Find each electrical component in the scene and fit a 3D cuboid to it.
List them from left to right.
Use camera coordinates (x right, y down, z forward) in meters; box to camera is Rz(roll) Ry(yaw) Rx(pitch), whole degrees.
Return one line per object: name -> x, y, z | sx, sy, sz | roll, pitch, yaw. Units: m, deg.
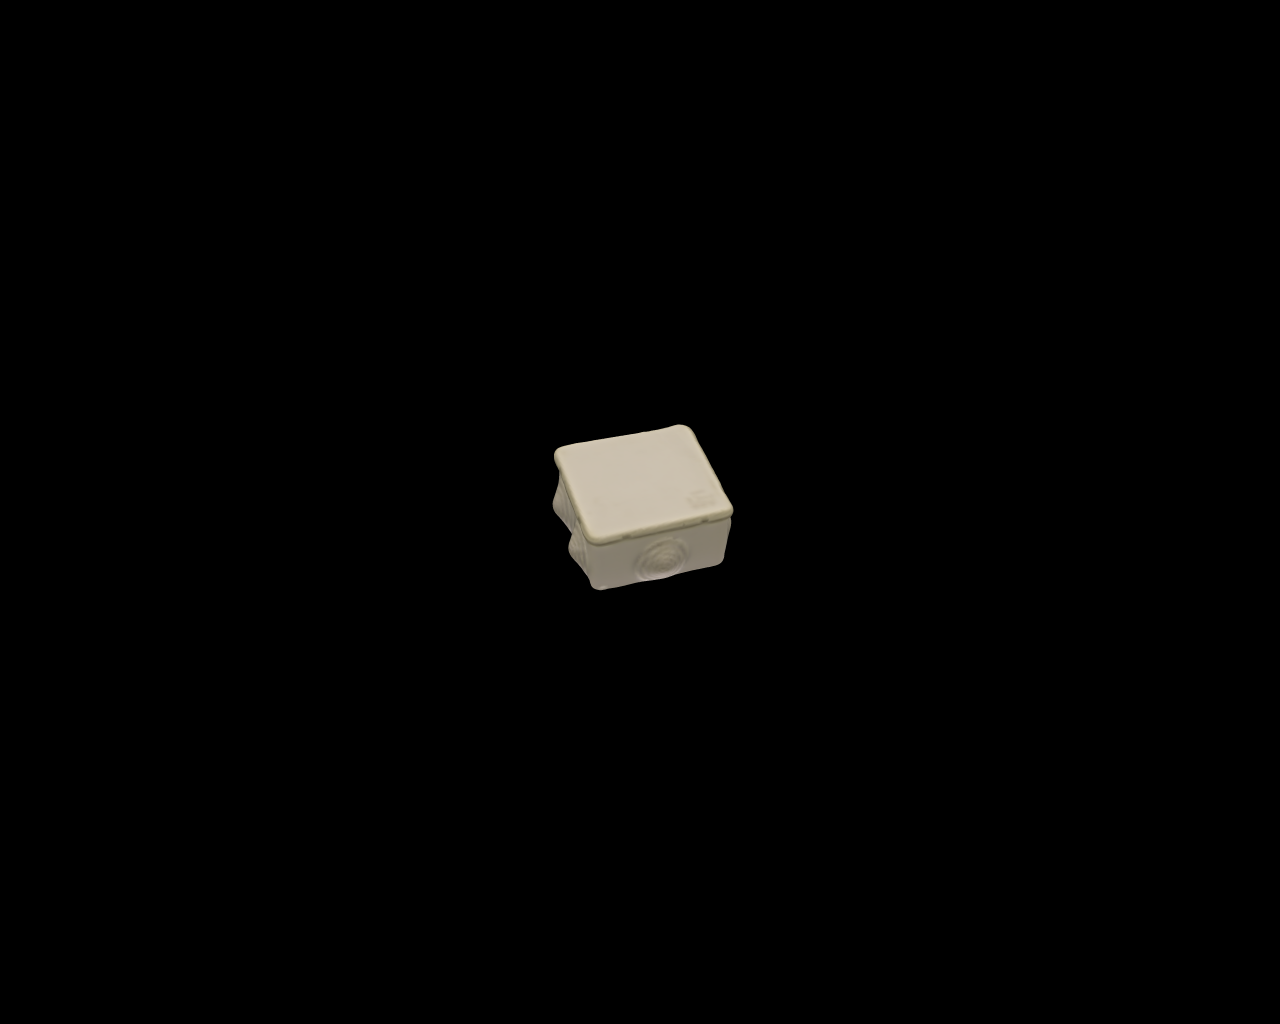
electrical component -> 0.001, -0.003, 0.650 | 0.100, 0.048, 0.100 | -11, 43, -12
